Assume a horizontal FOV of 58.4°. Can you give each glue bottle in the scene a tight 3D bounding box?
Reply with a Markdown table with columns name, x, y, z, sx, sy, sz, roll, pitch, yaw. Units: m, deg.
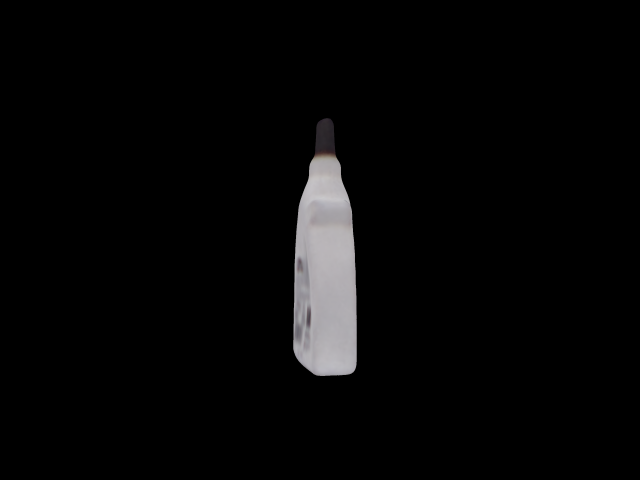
| name | x | y | z | sx | sy | sz | roll | pitch | yaw |
| --- | --- | --- | --- | --- | --- | --- | --- | --- | --- |
| glue bottle | 0.004 | 0.001 | 0.400 | 0.037 | 0.173 | 0.078 | 0 | 0 | -13 |
